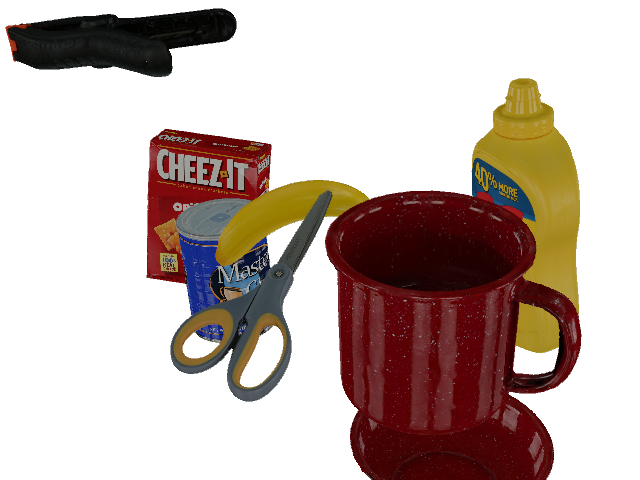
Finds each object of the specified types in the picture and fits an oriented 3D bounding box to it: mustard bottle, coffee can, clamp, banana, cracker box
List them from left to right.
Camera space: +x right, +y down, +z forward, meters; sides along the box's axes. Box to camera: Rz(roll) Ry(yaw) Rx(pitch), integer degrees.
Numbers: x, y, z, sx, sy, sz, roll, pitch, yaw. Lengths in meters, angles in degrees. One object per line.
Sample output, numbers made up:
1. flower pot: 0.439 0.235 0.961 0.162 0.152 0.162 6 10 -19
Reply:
1. clamp: -0.150 -0.150 0.792 0.172 0.039 0.120 10 22 27
2. cracker box: -0.163 -0.040 1.534 0.164 0.214 0.072 9 22 10
3. coffee can: -0.109 0.034 1.254 0.103 0.140 0.103 -4 26 2
4. banana: -0.032 -0.021 1.060 0.198 0.069 0.037 -13 20 26
5. mustard bottle: 0.144 -0.022 0.757 0.058 0.192 0.096 -15 29 -18

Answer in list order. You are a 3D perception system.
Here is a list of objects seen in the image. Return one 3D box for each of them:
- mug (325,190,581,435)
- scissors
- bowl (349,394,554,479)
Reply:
1. mug: 0.060 0.036 0.486 0.117 0.081 0.093 12 33 22
2. scissors: -0.051 0.033 0.792 0.096 0.201 0.016 1 -44 10
3. bowl: 0.104 0.180 0.862 0.162 0.055 0.162 1 31 -1
